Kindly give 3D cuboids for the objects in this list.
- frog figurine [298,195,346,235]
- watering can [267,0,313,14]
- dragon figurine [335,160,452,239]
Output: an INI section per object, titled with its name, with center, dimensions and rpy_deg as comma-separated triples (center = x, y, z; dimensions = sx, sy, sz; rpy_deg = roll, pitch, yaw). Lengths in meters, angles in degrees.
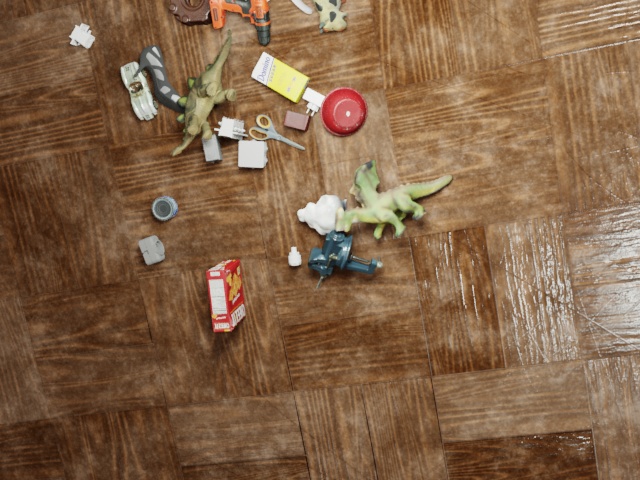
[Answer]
[frog figurine]
center = 0.005, -0.087, 1.723
dimensions = 0.159, 0.125, 0.134
rpy_deg = 6, 120, -4
[watering can]
center = -0.168, -0.867, 1.653
dimensions = 0.347, 0.105, 0.222
rpy_deg = 15, 104, -5
[dragon figurine]
center = 0.214, -0.151, 1.664
dimensions = 0.412, 0.123, 0.241
rpy_deg = -43, 104, -6
